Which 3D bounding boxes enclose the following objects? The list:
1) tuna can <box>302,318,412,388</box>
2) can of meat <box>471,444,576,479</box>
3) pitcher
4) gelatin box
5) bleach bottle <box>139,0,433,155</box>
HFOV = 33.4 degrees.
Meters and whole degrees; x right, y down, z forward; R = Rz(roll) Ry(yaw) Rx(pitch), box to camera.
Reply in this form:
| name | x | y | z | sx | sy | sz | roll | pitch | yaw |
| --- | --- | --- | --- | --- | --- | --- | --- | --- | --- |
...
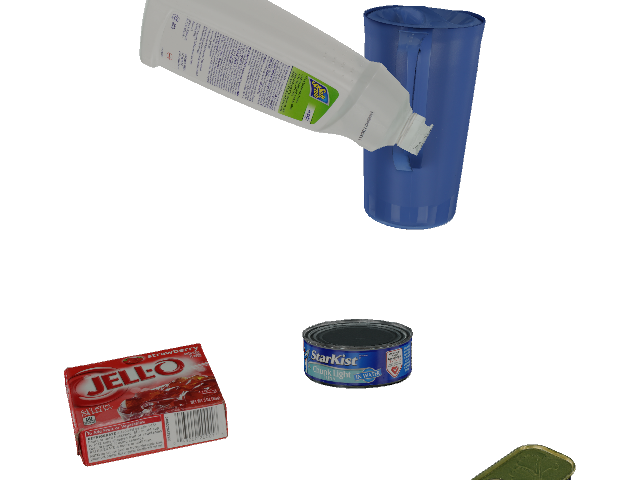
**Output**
| name | x | y | z | sx | sy | sz | roll | pitch | yaw |
| --- | --- | --- | --- | --- | --- | --- | --- | --- | --- |
| tuna can | 0.029 | 0.087 | 0.829 | 0.086 | 0.034 | 0.086 | -1 | 10 | 0 |
| can of meat | 0.167 | 0.233 | 0.890 | 0.101 | 0.084 | 0.058 | -23 | 27 | -37 |
| pitcher | 0.106 | -0.137 | 1.201 | 0.149 | 0.243 | 0.145 | -11 | 26 | -30 |
| gelatin box | -0.108 | 0.098 | 0.651 | 0.089 | 0.030 | 0.073 | -9 | 25 | -15 |
| bleach bottle | -0.026 | -0.138 | 0.889 | 0.251 | 0.068 | 0.103 | 29 | -33 | 4 |
